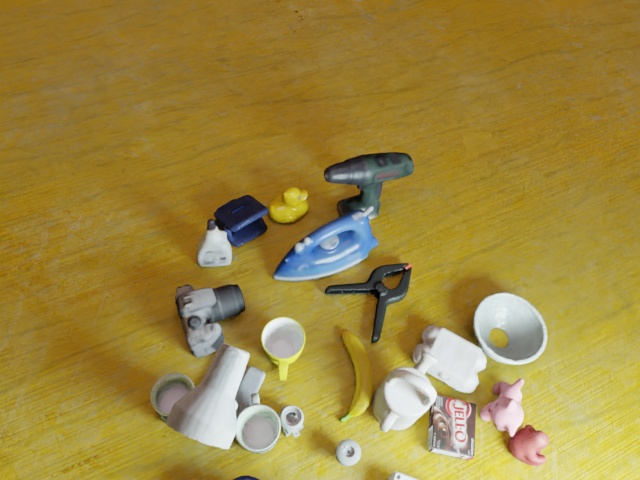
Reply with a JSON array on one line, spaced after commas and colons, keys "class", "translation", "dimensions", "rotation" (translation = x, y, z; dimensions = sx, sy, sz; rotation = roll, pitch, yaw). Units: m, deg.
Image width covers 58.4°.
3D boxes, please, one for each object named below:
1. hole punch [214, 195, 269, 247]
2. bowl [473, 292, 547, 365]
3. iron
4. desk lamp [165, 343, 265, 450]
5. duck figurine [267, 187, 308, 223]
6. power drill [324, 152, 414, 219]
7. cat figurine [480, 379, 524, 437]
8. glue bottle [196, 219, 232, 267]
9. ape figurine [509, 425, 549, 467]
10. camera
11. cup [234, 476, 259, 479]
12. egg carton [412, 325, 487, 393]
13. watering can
[{"class": "hole punch", "translation": [-0.185, -0.055, 1.323], "dimensions": [0.109, 0.091, 0.101], "rotation": [-32, 69, -23]}, {"class": "bowl", "translation": [0.409, 0.206, 1.271], "dimensions": [0.167, 0.075, 0.167], "rotation": [4, 60, -6]}, {"class": "iron", "translation": [0.012, 0.005, 1.289], "dimensions": [0.259, 0.141, 0.118], "rotation": [-25, 67, -21]}, {"class": "desk lamp", "translation": [-0.185, 0.287, 1.054], "dimensions": [0.118, 0.213, 0.203], "rotation": [21, 59, 4]}, {"class": "duck figurine", "translation": [-0.075, -0.091, 1.363], "dimensions": [0.105, 0.086, 0.077], "rotation": [-16, 64, -17]}, {"class": "power drill", "translation": [0.102, -0.126, 1.339], "dimensions": [0.230, 0.208, 0.075], "rotation": [-19, 64, -18]}, {"class": "cat figurine", "translation": [0.383, 0.338, 1.166], "dimensions": [0.067, 0.118, 0.128], "rotation": [32, 61, 10]}, {"class": "glue bottle", "translation": [-0.230, 0.004, 1.234], "dimensions": [0.078, 0.173, 0.037], "rotation": [-3, 60, -10]}, {"class": "ape figurine", "translation": [0.426, 0.408, 1.148], "dimensions": [0.076, 0.092, 0.078], "rotation": [9, 59, -3]}, {"class": "camera", "translation": [-0.223, 0.149, 1.193], "dimensions": [0.137, 0.101, 0.143], "rotation": [-16, 64, -17]}, {"class": "cup", "translation": [-0.121, 0.473, 1.025], "dimensions": [0.118, 0.095, 0.091], "rotation": [-10, 62, -14]}, {"class": "egg carton", "translation": [0.276, 0.255, 1.226], "dimensions": [0.150, 0.069, 0.107], "rotation": [28, 60, 8]}, {"class": "watering can", "translation": [0.170, 0.292, 1.116], "dimensions": [0.101, 0.194, 0.173], "rotation": [15, 59, 0]}]
